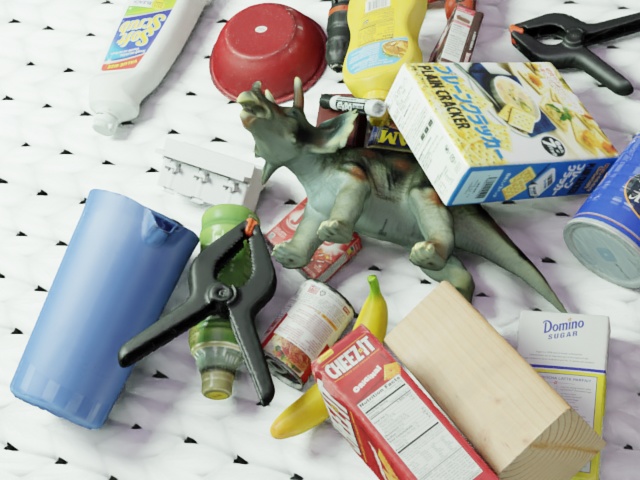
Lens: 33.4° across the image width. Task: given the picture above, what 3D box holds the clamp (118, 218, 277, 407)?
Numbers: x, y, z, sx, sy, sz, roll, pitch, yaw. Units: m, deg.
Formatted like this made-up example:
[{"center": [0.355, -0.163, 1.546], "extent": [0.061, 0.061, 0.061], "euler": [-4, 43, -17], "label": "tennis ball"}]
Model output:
[{"center": [-0.112, 0.066, 1.117], "extent": [0.164, 0.036, 0.210], "euler": [9, 57, 3], "label": "clamp"}]

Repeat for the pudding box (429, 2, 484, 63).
[{"center": [0.152, -0.211, 1.268], "extent": [0.039, 0.114, 0.090], "euler": [21, 64, -5], "label": "pudding box"}]

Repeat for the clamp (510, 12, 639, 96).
[{"center": [0.312, -0.228, 1.289], "extent": [0.172, 0.039, 0.120], "euler": [4, 56, 20], "label": "clamp"}]

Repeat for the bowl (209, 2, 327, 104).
[{"center": [-0.071, -0.252, 1.372], "extent": [0.162, 0.055, 0.162], "euler": [-5, 59, 8], "label": "bowl"}]

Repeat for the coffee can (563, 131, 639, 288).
[{"center": [0.339, -0.034, 1.130], "extent": [0.103, 0.103, 0.140], "euler": [32, 70, 26], "label": "coffee can"}]

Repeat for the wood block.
[{"center": [0.163, 0.143, 1.027], "extent": [0.090, 0.090, 0.206], "euler": [-45, 42, 3], "label": "wood block"}]

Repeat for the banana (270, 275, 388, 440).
[{"center": [0.020, 0.133, 1.122], "extent": [0.197, 0.069, 0.037], "euler": [-58, 30, -9], "label": "banana"}]

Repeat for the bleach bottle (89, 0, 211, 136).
[{"center": [-0.230, -0.246, 1.399], "extent": [0.103, 0.068, 0.250], "euler": [11, 65, 18], "label": "bleach bottle"}]

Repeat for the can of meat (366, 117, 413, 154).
[{"center": [0.110, -0.120, 1.257], "extent": [0.102, 0.057, 0.084], "euler": [9, 60, 17], "label": "can of meat"}]

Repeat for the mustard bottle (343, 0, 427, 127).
[{"center": [0.074, -0.216, 1.254], "extent": [0.096, 0.058, 0.191], "euler": [-10, 57, 26], "label": "mustard bottle"}]

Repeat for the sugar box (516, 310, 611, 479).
[{"center": [0.239, 0.159, 1.071], "extent": [0.093, 0.048, 0.176], "euler": [3, 58, 19], "label": "sugar box"}]

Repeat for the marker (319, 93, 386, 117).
[{"center": [0.034, -0.154, 1.218], "extent": [0.020, 0.020, 0.121], "euler": [-45, 29, -15], "label": "marker"}]

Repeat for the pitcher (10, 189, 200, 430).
[{"center": [-0.242, 0.076, 1.169], "extent": [0.145, 0.149, 0.242], "euler": [19, 76, 18], "label": "pitcher"}]

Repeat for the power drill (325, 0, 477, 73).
[{"center": [0.103, -0.291, 1.358], "extent": [0.188, 0.057, 0.184], "euler": [3, 65, 12], "label": "power drill"}]

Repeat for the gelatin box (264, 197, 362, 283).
[{"center": [-0.008, 0.001, 1.223], "extent": [0.073, 0.030, 0.089], "euler": [-43, 62, -12], "label": "gelatin box"}]

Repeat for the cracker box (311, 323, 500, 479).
[{"center": [0.086, 0.205, 1.007], "extent": [0.072, 0.164, 0.214], "euler": [-35, 60, -12], "label": "cracker box"}]

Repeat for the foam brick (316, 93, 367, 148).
[{"center": [0.025, -0.130, 1.282], "extent": [0.051, 0.053, 0.078], "euler": [1, 59, 12], "label": "foam brick"}]

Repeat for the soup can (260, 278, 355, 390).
[{"center": [-0.017, 0.100, 1.146], "extent": [0.069, 0.068, 0.102], "euler": [29, 69, 25], "label": "soup can"}]
